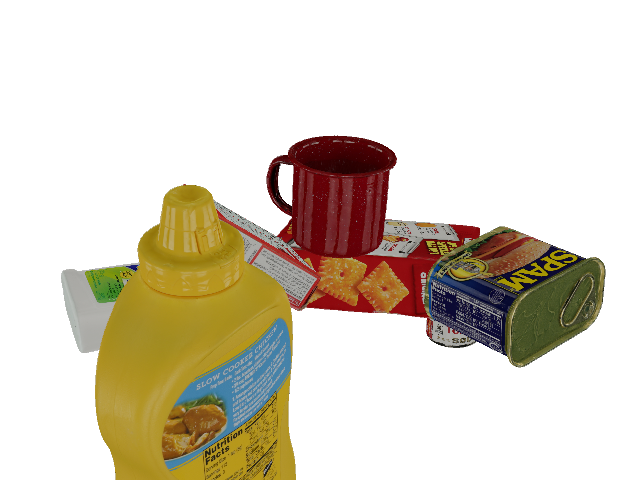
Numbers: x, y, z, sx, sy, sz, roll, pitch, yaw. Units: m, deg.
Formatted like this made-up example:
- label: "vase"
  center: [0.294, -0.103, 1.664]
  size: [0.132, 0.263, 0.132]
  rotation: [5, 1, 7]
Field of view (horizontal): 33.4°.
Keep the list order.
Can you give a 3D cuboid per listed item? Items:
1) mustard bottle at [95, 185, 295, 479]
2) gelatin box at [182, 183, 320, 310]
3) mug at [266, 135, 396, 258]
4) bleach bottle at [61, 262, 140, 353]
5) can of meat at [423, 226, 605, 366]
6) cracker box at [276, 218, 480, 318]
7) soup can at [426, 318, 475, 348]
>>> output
- label: "mustard bottle"
  center: [-0.050, 0.065, 0.447]
  size: [0.058, 0.192, 0.096]
  rotation: [23, 38, 31]
- label: "gelatin box"
  center: [-0.051, 0.004, 0.688]
  size: [0.089, 0.030, 0.073]
  rotation: [32, 4, -29]
- label: "mug"
  center: [0.005, -0.039, 0.927]
  size: [0.117, 0.081, 0.093]
  rotation: [13, 28, 20]
- label: "bleach bottle"
  center: [-0.156, 0.056, 1.201]
  size: [0.250, 0.068, 0.103]
  rotation: [-12, 36, -17]
- label: "can of meat"
  center: [0.136, 0.036, 0.756]
  size: [0.101, 0.057, 0.084]
  rotation: [-23, 33, -34]
- label: "cracker box"
  center: [0.060, 0.027, 1.143]
  size: [0.214, 0.072, 0.164]
  rotation: [5, 15, 9]
- label: "soup can"
  center: [0.168, 0.074, 1.336]
  size: [0.068, 0.102, 0.068]
  rotation: [1, 23, -1]
